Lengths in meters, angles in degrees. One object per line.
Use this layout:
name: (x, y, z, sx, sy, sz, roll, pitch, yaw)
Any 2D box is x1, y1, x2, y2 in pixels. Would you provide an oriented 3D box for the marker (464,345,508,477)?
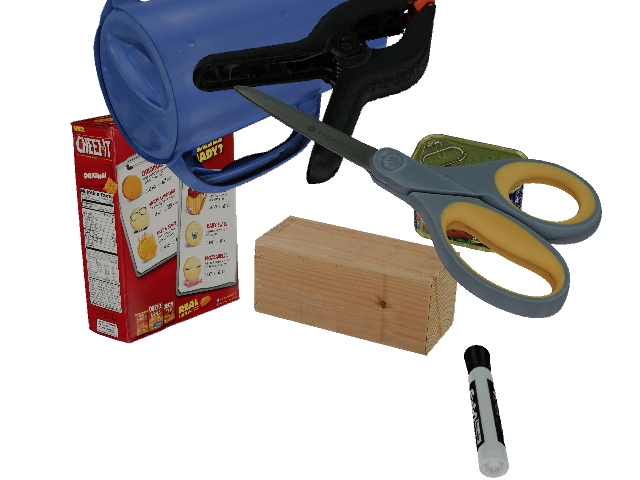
marker: (0.112, 0.113, 0.731, 0.020, 0.020, 0.121, 0, 32, 2)

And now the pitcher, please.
pitcher: (-0.058, -0.154, 0.926, 0.242, 0.149, 0.145, -24, 44, -30)

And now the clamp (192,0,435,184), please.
clamp: (0.018, -0.105, 0.686, 0.171, 0.120, 0.039, -29, -23, -19)

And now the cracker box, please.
cracker box: (-0.162, -0.024, 1.072, 0.072, 0.214, 0.163, 10, 20, 37)

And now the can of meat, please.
can of meat: (0.133, -0.040, 0.966, 0.102, 0.057, 0.084, 14, -40, 18)

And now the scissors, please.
scissors: (0.054, -0.040, 0.532, 0.096, 0.202, 0.016, -32, -30, -25)

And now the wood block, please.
wood block: (0.038, 0.047, 1.173, 0.206, 0.091, 0.090, 13, 26, 23)
